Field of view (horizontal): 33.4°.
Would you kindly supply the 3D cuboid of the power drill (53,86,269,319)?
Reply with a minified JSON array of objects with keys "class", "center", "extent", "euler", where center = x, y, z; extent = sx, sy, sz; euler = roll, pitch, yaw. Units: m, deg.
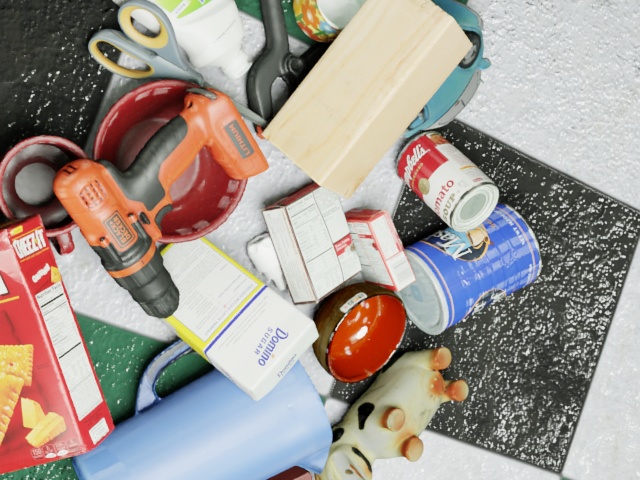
[{"class":"power drill","center":[-0.137,-0.039,1.008],"extent":[0.187,0.057,0.184],"euler":[-45,128,-21]}]

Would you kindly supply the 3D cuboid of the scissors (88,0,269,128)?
[{"class":"scissors","center":[-0.127,-0.175,1.056],"extent":[0.201,0.016,0.096],"euler":[17,131,-10]}]

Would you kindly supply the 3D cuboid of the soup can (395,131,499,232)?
[{"class":"soup can","center":[0.140,-0.064,1.176],"extent":[0.068,0.102,0.068],"euler":[-25,142,-22]}]

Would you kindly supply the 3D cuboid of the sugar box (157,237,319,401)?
[{"class":"sugar box","center":[-0.096,0.071,1.058],"extent":[0.176,0.048,0.093],"euler":[38,75,21]}]

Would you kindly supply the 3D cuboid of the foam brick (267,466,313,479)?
[{"class":"foam brick","center":[-0.039,0.271,1.140],"extent":[0.051,0.078,0.053],"euler":[-21,102,-21]}]

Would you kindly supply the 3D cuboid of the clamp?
[{"class":"clamp","center":[-0.039,-0.193,1.129],"extent":[0.120,0.039,0.171],"euler":[30,75,-18]}]

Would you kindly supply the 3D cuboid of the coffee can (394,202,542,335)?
[{"class":"coffee can","center":[0.163,0.031,1.204],"extent":[0.140,0.103,0.103],"euler":[-26,104,-22]}]

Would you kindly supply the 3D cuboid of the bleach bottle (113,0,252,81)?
[{"class":"bleach bottle","center":[-0.164,-0.253,1.053],"extent":[0.102,0.068,0.250],"euler":[-48,114,-14]}]

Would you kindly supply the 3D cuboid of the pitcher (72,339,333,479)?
[{"class":"pitcher","center":[-0.124,0.195,1.075],"extent":[0.242,0.149,0.145],"euler":[-25,132,-18]}]

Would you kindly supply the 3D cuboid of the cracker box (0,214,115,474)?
[{"class":"cracker box","center":[-0.301,0.103,0.959],"extent":[0.164,0.072,0.214],"euler":[-15,100,14]}]

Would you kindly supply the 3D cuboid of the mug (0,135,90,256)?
[{"class":"mug","center":[-0.261,-0.041,1.010],"extent":[0.093,0.082,0.117],"euler":[-26,104,-21]}]

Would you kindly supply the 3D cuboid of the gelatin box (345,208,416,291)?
[{"class":"gelatin box","center":[0.062,0.009,1.171],"extent":[0.030,0.073,0.089],"euler":[-30,105,-22]}]

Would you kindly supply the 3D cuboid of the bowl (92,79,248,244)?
[{"class":"bowl","center":[-0.155,-0.078,1.072],"extent":[0.161,0.055,0.162],"euler":[-2,95,-25]}]

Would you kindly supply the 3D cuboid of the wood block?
[{"class":"wood block","center":[0.049,-0.154,1.086],"extent":[0.090,0.090,0.206],"euler":[42,98,20]}]

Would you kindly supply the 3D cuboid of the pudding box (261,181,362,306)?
[{"class":"pudding box","center":[-0.007,0.001,1.140],"extent":[0.089,0.039,0.113],"euler":[-31,106,-46]}]
